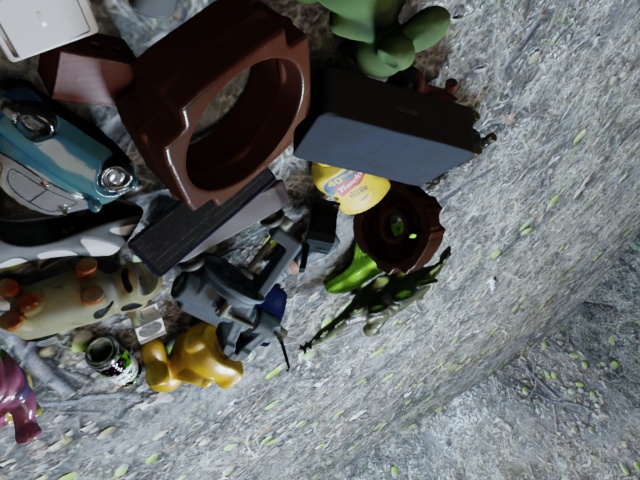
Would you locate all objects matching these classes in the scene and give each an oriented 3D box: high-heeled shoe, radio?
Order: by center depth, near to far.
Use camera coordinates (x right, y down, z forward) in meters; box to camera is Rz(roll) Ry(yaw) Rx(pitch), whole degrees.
[{"bbox_3d":[-0.304,-0.034,0.587,0.145,0.086,0.248,-33,157,-2],"label":"high-heeled shoe"},{"bbox_3d":[0.082,-0.146,0.735,0.229,0.073,0.131,10,160,-21],"label":"radio"}]

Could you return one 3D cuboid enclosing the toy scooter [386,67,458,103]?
[{"bbox_3d":[0.158,-0.196,0.859,0.135,0.075,0.183,-24,142,-24],"label":"toy scooter"}]

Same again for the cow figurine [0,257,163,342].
[{"bbox_3d":[-0.310,0.080,0.723,0.195,0.085,0.127,-18,158,-18],"label":"cow figurine"}]

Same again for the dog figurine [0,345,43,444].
[{"bbox_3d":[-0.445,0.165,0.697,0.108,0.192,0.219,-16,108,-27],"label":"dog figurine"}]

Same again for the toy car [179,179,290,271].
[{"bbox_3d":[-0.140,-0.032,0.788,0.202,0.053,0.089,-31,128,-14],"label":"toy car"}]

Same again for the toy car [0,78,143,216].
[{"bbox_3d":[-0.268,-0.078,0.536,0.103,0.109,0.161,-51,144,2],"label":"toy car"}]

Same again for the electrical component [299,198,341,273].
[{"bbox_3d":[-0.002,-0.003,0.891,0.048,0.119,0.074,10,160,-5],"label":"electrical component"}]

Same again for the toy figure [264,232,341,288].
[{"bbox_3d":[-0.037,0.028,0.965,0.154,0.064,0.058,-32,-173,-1],"label":"toy figure"}]

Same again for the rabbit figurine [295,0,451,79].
[{"bbox_3d":[0.070,-0.255,0.606,0.121,0.159,0.170,-44,143,-9],"label":"rabbit figurine"}]

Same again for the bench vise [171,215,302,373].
[{"bbox_3d":[-0.104,0.073,0.859,0.223,0.129,0.240,35,96,-20],"label":"bench vise"}]

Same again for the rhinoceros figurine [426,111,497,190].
[{"bbox_3d":[0.233,-0.159,0.960,0.190,0.073,0.112,-36,179,-38],"label":"rhinoceros figurine"}]

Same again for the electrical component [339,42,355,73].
[{"bbox_3d":[0.071,-0.264,0.711,0.102,0.045,0.078,-28,119,-21],"label":"electrical component"}]

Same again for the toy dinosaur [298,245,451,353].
[{"bbox_3d":[0.135,0.129,1.181,0.471,0.105,0.198,-33,165,-23],"label":"toy dinosaur"}]

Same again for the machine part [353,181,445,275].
[{"bbox_3d":[0.142,-0.026,0.974,0.056,0.179,0.179,-9,139,-43],"label":"machine part"}]

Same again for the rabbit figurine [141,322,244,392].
[{"bbox_3d":[-0.247,0.227,0.961,0.173,0.122,0.162,-28,160,21],"label":"rabbit figurine"}]

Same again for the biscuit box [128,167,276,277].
[{"bbox_3d":[-0.155,-0.038,0.707,0.203,0.062,0.059,-41,-168,-12],"label":"biscuit box"}]

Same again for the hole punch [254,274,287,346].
[{"bbox_3d":[-0.119,0.130,0.987,0.116,0.092,0.142,-49,144,11],"label":"hole punch"}]

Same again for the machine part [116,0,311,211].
[{"bbox_3d":[-0.107,-0.146,0.592,0.201,0.087,0.200,-45,164,-17],"label":"machine part"}]

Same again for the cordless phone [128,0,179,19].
[{"bbox_3d":[-0.096,-0.279,0.505,0.146,0.089,0.184,-8,149,-41],"label":"cordless phone"}]
